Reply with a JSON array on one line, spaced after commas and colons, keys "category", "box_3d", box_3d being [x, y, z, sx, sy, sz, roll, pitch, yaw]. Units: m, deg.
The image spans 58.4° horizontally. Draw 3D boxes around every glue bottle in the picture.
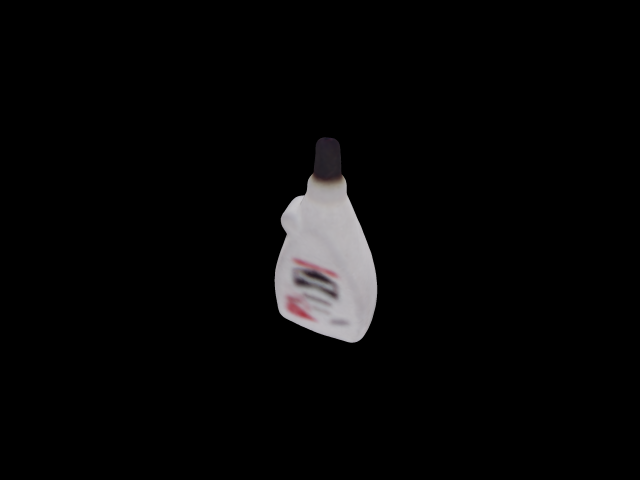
[{"category": "glue bottle", "box_3d": [0.004, 0.001, 0.400, 0.078, 0.173, 0.037, 15, 46, 15]}]
